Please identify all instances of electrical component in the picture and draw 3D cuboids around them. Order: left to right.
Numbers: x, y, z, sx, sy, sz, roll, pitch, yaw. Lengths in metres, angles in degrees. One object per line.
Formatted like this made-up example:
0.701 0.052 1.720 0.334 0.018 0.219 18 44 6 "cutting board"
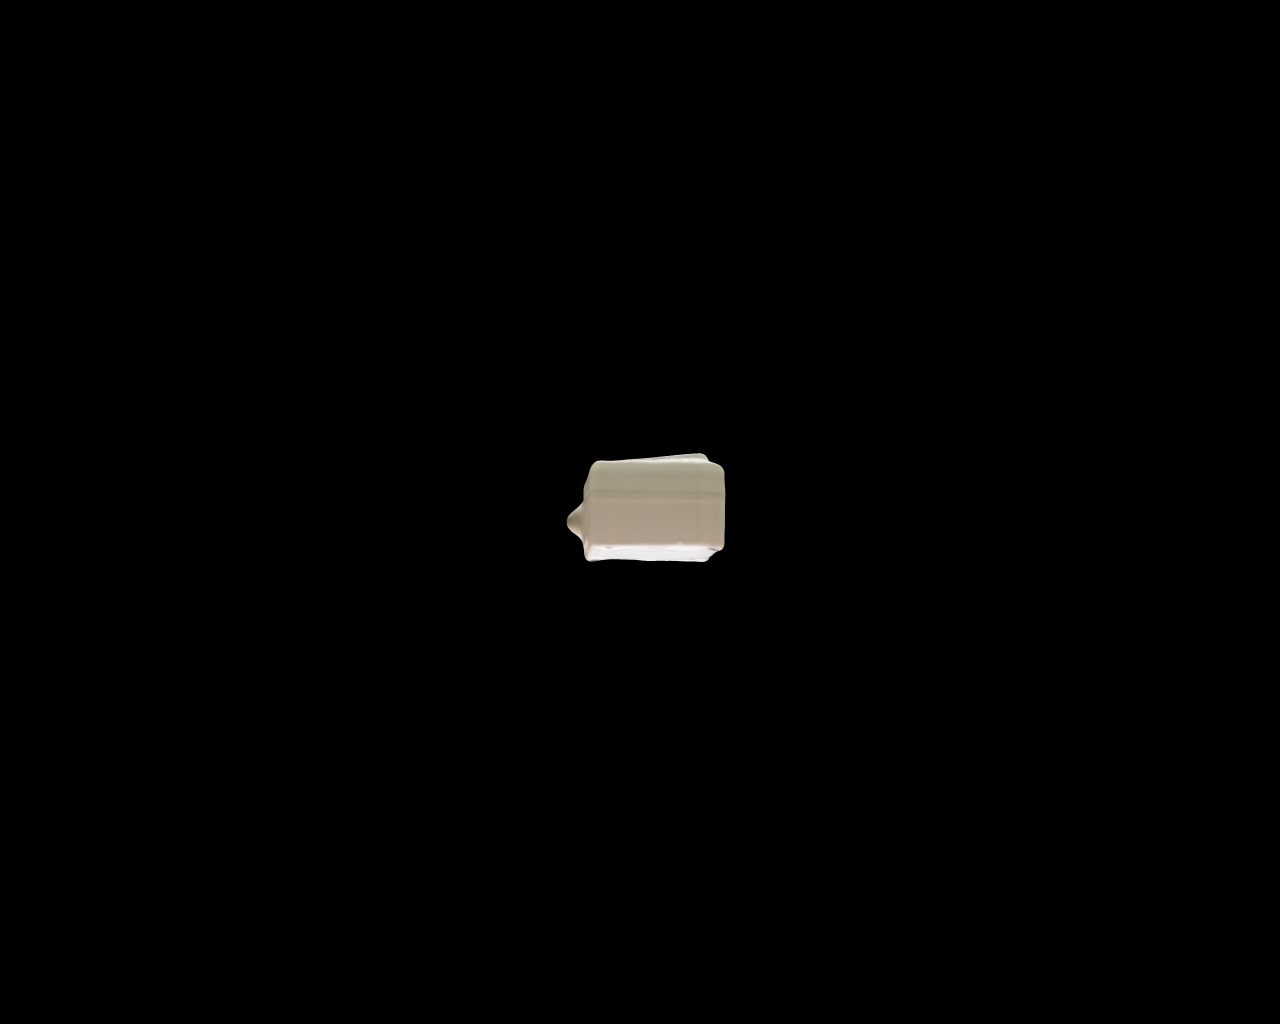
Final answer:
0.001 -0.003 0.650 0.096 0.061 0.061 1 -11 -7 "electrical component"
